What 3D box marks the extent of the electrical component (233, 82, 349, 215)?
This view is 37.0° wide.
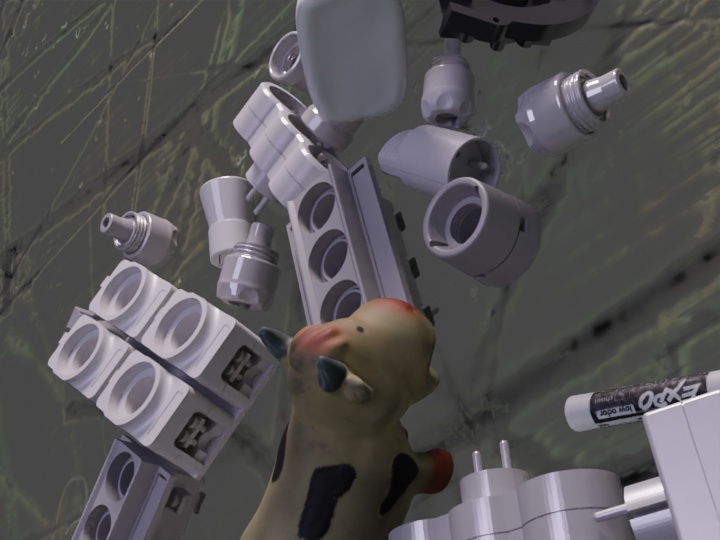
[{"bbox_3d":[-0.060,-0.074,0.796,0.073,0.052,0.138,-50,42,18],"label":"electrical component"}]

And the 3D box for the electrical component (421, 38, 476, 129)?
[{"bbox_3d":[0.059,-0.125,0.705,0.035,0.035,0.061,-18,57,42],"label":"electrical component"}]

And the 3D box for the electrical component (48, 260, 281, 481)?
[{"bbox_3d":[-0.154,0.066,0.807,0.186,0.060,0.105,22,73,51],"label":"electrical component"}]

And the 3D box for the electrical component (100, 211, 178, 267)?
[{"bbox_3d":[-0.189,-0.029,0.910,0.043,0.062,0.043,-24,55,39],"label":"electrical component"}]

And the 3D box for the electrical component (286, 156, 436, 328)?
[{"bbox_3d":[0.000,0.000,0.686,0.079,0.063,0.121,-39,47,29],"label":"electrical component"}]

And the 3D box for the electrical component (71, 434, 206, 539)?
[{"bbox_3d":[-0.165,0.191,0.774,0.079,0.063,0.121,22,89,50],"label":"electrical component"}]

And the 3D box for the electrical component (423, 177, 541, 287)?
[{"bbox_3d":[0.070,-0.023,0.632,0.055,0.047,0.055,-24,55,39],"label":"electrical component"}]

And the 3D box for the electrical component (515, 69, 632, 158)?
[{"bbox_3d":[0.123,-0.093,0.611,0.062,0.043,0.043,-24,55,37],"label":"electrical component"}]

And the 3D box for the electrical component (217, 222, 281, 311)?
[{"bbox_3d":[-0.079,-0.003,0.790,0.043,0.043,0.062,-2,70,48],"label":"electrical component"}]

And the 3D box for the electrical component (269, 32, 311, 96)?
[{"bbox_3d":[-0.040,-0.153,0.818,0.040,0.046,0.040,-24,55,39],"label":"electrical component"}]

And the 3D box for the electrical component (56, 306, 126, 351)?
[{"bbox_3d":[-0.229,0.063,0.923,0.055,0.048,0.066,21,88,58],"label":"electrical component"}]

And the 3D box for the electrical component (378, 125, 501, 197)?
[{"bbox_3d":[0.046,-0.069,0.684,0.081,0.043,0.043,24,90,51],"label":"electrical component"}]

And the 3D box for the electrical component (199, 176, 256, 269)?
[{"bbox_3d":[-0.100,-0.034,0.832,0.044,0.044,0.065,-29,57,36],"label":"electrical component"}]

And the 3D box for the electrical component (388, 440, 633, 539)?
[{"bbox_3d":[0.071,0.125,0.554,0.138,0.052,0.073,-29,52,36],"label":"electrical component"}]

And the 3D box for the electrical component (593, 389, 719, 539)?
[{"bbox_3d":[0.141,0.108,0.474,0.076,0.047,0.083,-22,55,20],"label":"electrical component"}]

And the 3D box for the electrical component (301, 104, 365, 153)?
[{"bbox_3d":[-0.013,-0.115,0.777,0.046,0.040,0.040,-49,42,12],"label":"electrical component"}]
